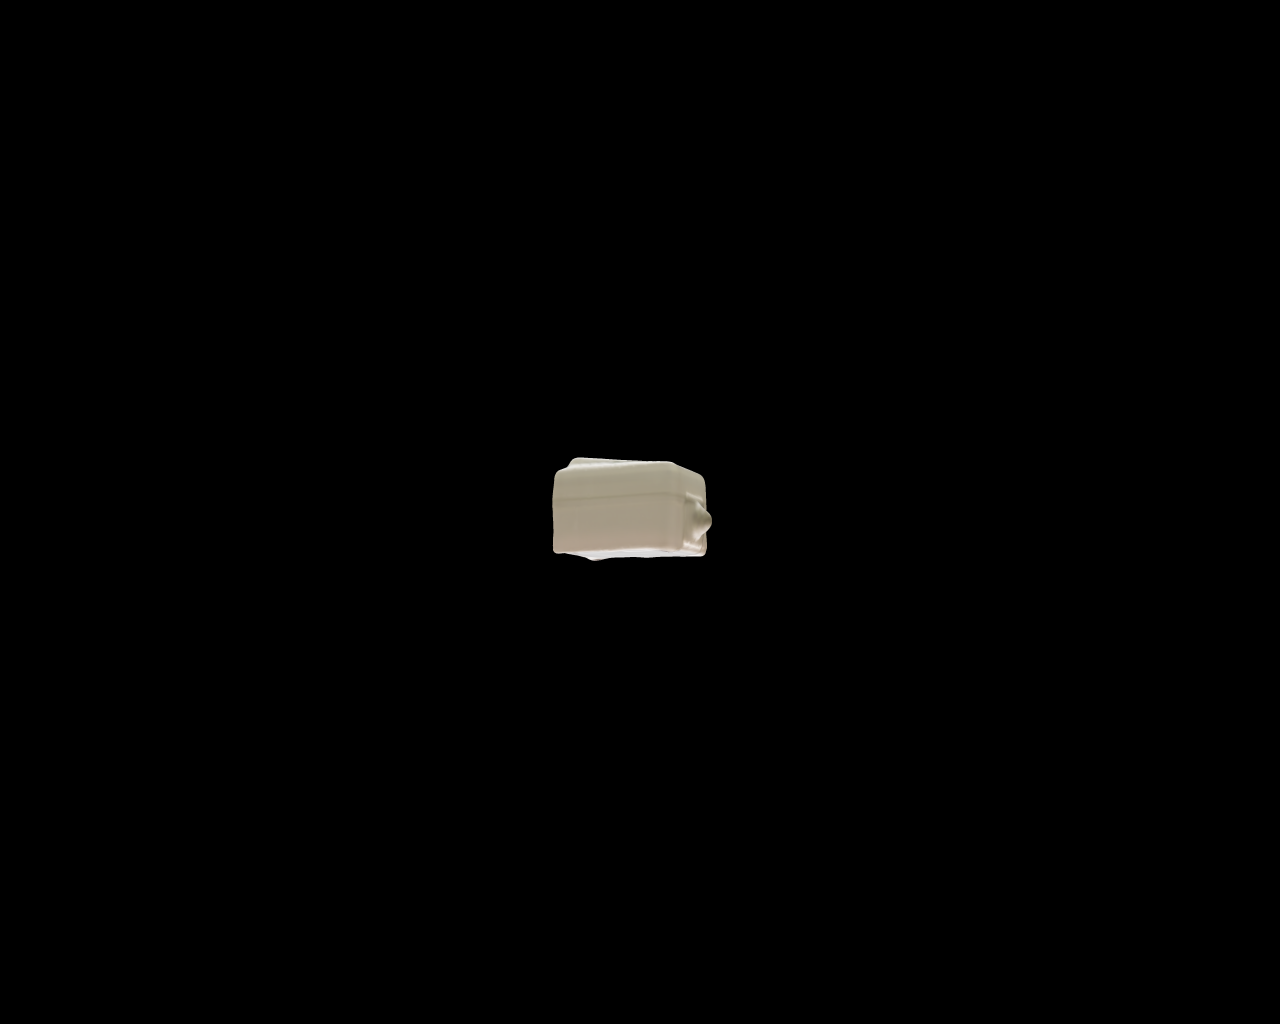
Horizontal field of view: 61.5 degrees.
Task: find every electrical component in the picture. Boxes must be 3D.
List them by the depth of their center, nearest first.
[{"bbox_3d":[0.001,-0.003,0.650,0.096,0.061,0.062,-3,-7,22],"label":"electrical component"}]
